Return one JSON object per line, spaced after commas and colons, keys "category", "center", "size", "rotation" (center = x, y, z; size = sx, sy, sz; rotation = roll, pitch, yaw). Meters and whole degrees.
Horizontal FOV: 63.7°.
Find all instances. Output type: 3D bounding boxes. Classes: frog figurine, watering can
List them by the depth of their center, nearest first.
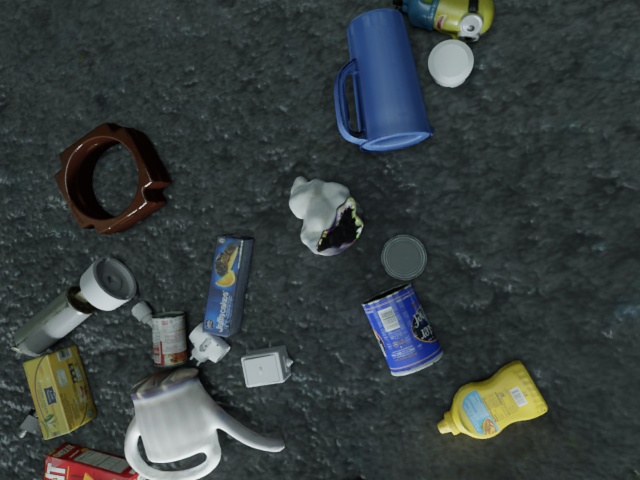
{"category": "frog figurine", "center": [0.003, -0.050, 0.999], "size": [0.161, 0.122, 0.136], "rotation": [36, 110, 46]}
{"category": "watering can", "center": [-0.252, 0.363, 1.038], "size": [0.346, 0.104, 0.225], "rotation": [-18, 86, 13]}
